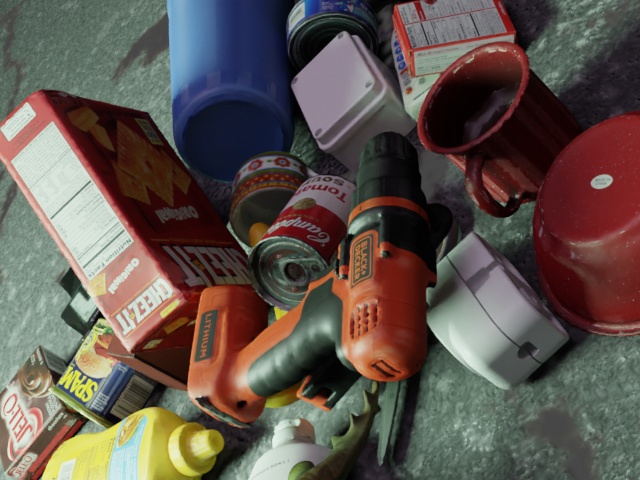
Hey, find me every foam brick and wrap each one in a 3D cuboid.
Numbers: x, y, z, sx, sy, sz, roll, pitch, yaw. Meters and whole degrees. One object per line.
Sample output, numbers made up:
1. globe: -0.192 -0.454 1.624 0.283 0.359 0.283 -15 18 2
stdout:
1. foam brick: -0.133 0.092 0.916 0.053 0.078 0.051 0 62 50

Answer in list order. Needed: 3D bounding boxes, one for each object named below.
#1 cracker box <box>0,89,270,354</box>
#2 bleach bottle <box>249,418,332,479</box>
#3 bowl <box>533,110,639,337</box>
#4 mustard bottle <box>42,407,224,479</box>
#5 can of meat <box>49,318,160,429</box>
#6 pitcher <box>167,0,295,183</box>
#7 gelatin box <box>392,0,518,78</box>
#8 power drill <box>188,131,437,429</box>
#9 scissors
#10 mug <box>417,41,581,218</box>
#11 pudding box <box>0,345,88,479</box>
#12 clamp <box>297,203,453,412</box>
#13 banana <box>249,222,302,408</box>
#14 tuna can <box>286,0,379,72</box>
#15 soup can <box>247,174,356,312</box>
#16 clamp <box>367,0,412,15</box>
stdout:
1. cracker box: -0.146 -0.017 0.869 0.072 0.164 0.214 -41 75 16
2. bleach bottle: -0.004 0.215 0.669 0.103 0.068 0.251 -26 38 18
3. bowl: 0.188 -0.024 0.656 0.162 0.055 0.162 -31 40 30
4. mustard bottle: -0.150 0.188 0.868 0.192 0.058 0.096 -27 43 34
5. can of meat: -0.189 0.124 0.975 0.102 0.057 0.084 15 70 54
6. pitcher: -0.086 -0.159 1.034 0.145 0.149 0.243 -26 39 17
7. gelatin box: 0.108 -0.168 0.865 0.089 0.030 0.073 -11 43 1
8. power drill: -0.005 0.032 0.703 0.188 0.057 0.184 -33 37 36
9. scissors: 0.047 0.066 0.780 0.096 0.016 0.201 -4 57 50
10. mug: 0.127 -0.068 0.743 0.093 0.081 0.117 -19 47 40
11. pudding box: -0.281 0.172 1.056 0.090 0.039 0.114 -50 34 6
12. clamp: 0.038 0.040 0.746 0.120 0.039 0.171 162 132 -79
13. banana: -0.027 0.060 0.828 0.037 0.069 0.197 -49 25 33
14. tuna can: 0.012 -0.185 0.981 0.086 0.086 0.033 -30 42 30
15. soup can: -0.005 0.001 0.824 0.069 0.068 0.102 -26 18 34
16. clamp: 0.074 -0.265 1.020 0.210 0.036 0.164 -21 45 38
